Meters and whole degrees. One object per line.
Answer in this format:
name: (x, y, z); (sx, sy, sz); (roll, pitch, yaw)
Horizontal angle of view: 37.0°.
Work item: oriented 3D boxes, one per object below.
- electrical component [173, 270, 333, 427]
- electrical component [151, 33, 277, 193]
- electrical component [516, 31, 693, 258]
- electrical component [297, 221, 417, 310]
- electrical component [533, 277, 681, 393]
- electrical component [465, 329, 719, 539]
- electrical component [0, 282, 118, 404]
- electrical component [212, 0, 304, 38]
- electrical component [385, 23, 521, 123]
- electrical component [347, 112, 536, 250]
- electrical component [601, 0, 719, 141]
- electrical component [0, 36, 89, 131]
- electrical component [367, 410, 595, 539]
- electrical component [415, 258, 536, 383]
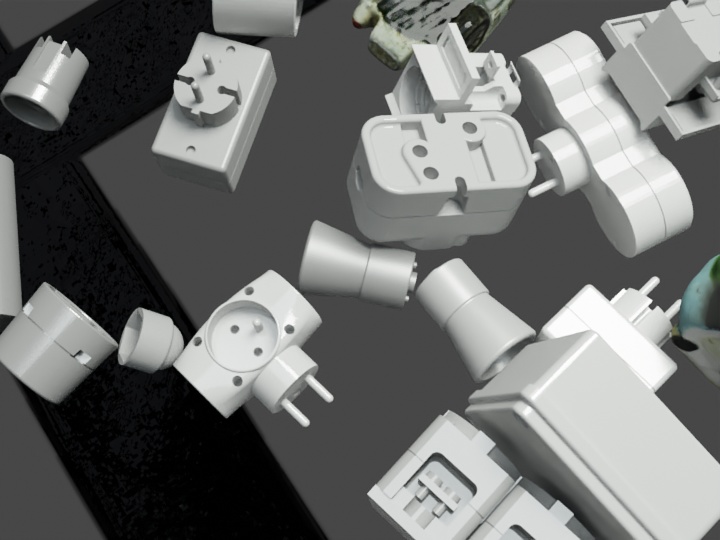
electrical component: (-0.050, 0.053, 0.605); (0.079, 0.044, 0.077); (42, 79, 13)
electrical component: (-0.088, -0.101, 0.637); (0.047, 0.075, 0.083); (17, 74, 7)
electrical component: (0.127, -0.067, 0.631); (0.074, 0.052, 0.138); (-26, 74, -6)
electrical component: (0.000, 0.000, 0.622); (0.065, 0.044, 0.044); (13, 74, 1)
electrical component: (0.148, 0.036, 0.601); (0.077, 0.047, 0.066); (-42, 76, -11)
electrical component: (0.118, 0.090, 0.544); (0.056, 0.109, 0.108); (-43, 90, -12)
electrical component: (-0.173, 0.042, 0.608); (0.055, 0.055, 0.047); (39, 82, 13)
electrical component: (-0.050, -0.192, 0.650); (0.060, 0.108, 0.108); (8, 73, -2)
electrical component: (0.056, -0.101, 0.634); (0.064, 0.081, 0.042); (-3, 60, -25)
electrical component: (0.044, -0.050, 0.612); (0.095, 0.059, 0.053); (-5, 59, -16)
electrical component: (0.208, -0.126, 0.615); (0.121, 0.063, 0.078); (-18, 71, -33)
electrical component: (-0.194, -0.116, 0.665); (0.040, 0.040, 0.046); (19, 68, 8)
electrical component: (0.081, 0.146, 0.548); (0.150, 0.089, 0.061); (41, 79, 13)
electrical component: (0.063, 0.026, 0.612); (0.044, 0.044, 0.065); (-36, 70, -9)
